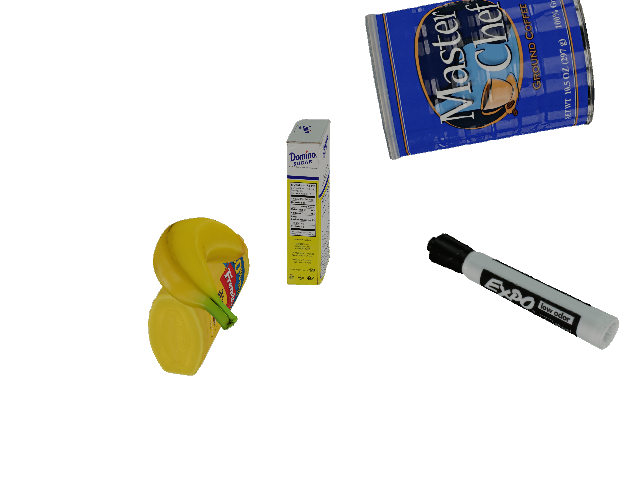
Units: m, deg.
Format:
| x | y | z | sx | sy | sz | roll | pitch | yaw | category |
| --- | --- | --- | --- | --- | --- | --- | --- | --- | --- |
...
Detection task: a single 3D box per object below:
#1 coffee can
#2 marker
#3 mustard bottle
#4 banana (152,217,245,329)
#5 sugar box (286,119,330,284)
| x | y | z | sx | sy | sz | roll | pitch | yaw | category |
| --- | --- | --- | --- | --- | --- | --- | --- | --- | --- |
| 0.109 | -0.119 | 0.742 | 0.140 | 0.103 | 0.102 | -10 | -1 | 6 | coffee can |
| 0.110 | 0.026 | 0.600 | 0.121 | 0.020 | 0.020 | 29 | 17 | 34 | marker |
| -0.115 | 0.047 | 1.092 | 0.058 | 0.096 | 0.191 | 6 | 31 | 13 | mustard bottle |
| -0.090 | 0.015 | 0.794 | 0.037 | 0.069 | 0.198 | -39 | 13 | 9 | banana |
| -0.014 | -0.045 | 1.243 | 0.048 | 0.176 | 0.093 | 1 | 22 | 7 | sugar box |
